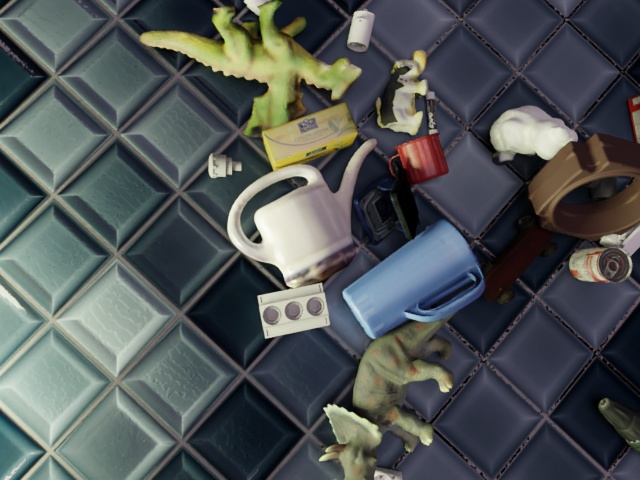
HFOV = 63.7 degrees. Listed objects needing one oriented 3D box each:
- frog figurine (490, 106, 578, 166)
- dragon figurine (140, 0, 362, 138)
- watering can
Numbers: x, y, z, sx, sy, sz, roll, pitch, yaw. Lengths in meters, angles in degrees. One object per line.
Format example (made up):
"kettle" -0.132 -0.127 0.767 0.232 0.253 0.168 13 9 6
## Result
"frog figurine" 0.412 -0.210 0.996 0.137 0.159 0.123 0 86 -6
"dragon figurine" -0.125 -0.317 0.999 0.410 0.122 0.242 -9 94 2
"watering can" 0.003 -0.049 0.978 0.350 0.103 0.225 -26 88 -16
